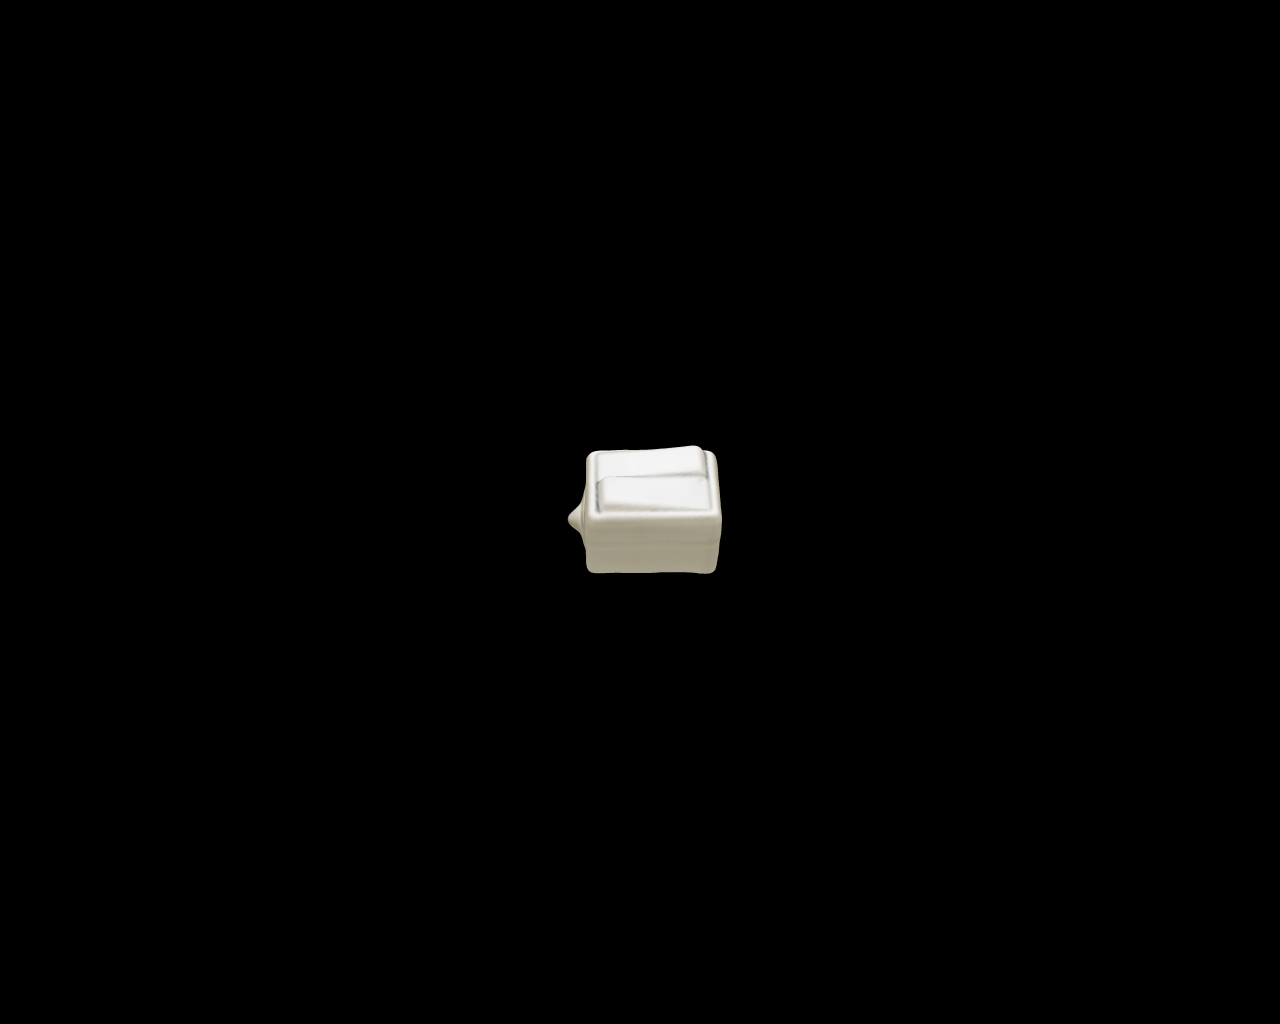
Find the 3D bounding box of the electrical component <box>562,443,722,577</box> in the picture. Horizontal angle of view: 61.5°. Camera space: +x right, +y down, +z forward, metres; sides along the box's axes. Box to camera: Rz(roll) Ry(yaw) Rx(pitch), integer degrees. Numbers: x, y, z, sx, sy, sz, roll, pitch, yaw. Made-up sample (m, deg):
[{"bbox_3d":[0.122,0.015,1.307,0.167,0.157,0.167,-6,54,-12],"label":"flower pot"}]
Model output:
[{"bbox_3d":[0.001,-0.003,0.650,0.096,0.062,0.061,0,-43,0],"label":"electrical component"}]
